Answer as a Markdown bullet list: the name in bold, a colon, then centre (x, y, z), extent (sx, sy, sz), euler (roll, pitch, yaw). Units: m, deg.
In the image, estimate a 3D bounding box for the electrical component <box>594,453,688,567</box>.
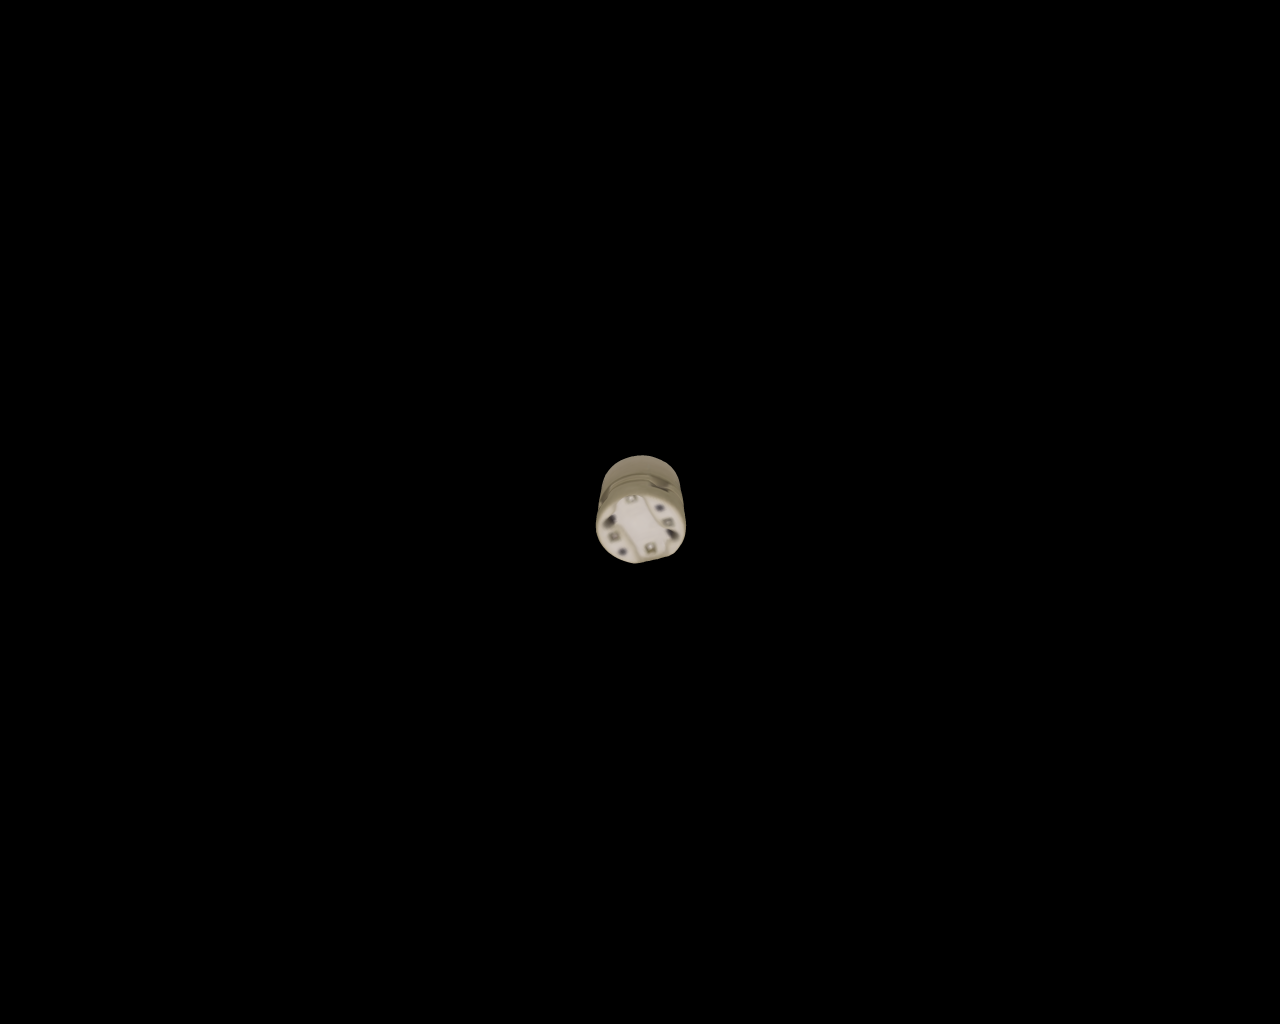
- **electrical component**: centre (0.001, -0.003, 0.650), extent (0.055, 0.055, 0.047), euler (0, 36, 0)
